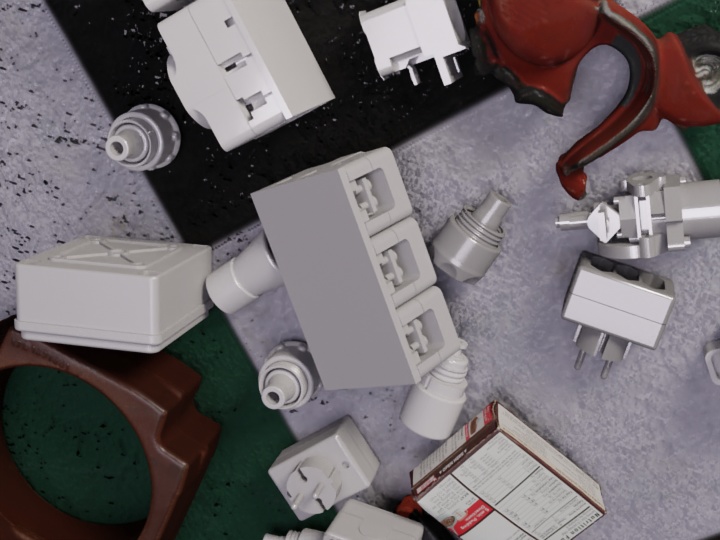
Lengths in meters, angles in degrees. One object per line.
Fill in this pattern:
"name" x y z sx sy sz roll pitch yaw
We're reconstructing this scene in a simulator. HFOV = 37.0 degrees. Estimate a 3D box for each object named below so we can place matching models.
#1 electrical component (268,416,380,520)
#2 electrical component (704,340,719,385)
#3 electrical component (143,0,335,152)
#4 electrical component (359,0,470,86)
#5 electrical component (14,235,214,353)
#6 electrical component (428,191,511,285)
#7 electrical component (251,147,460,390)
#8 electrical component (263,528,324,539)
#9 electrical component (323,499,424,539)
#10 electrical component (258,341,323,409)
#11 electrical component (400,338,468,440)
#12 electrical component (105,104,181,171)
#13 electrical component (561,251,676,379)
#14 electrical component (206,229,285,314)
"electrical component" -0.031 0.154 0.793 0.066 0.076 0.047 -31 96 19
"electrical component" 0.269 0.059 0.705 0.078 0.057 0.058 -18 100 18
"electrical component" -0.098 -0.177 0.703 0.060 0.105 0.186 -25 98 19
"electrical component" 0.037 -0.159 0.709 0.064 0.042 0.081 -17 100 19
"electrical component" -0.174 0.014 0.773 0.109 0.109 0.056 5 104 12
"electrical component" 0.079 -0.024 0.735 0.043 0.043 0.062 35 109 2
"electrical component" 0.000 0.000 0.739 0.089 0.062 0.150 -10 104 45
"electrical component" -0.046 0.217 0.837 0.061 0.035 0.035 10 107 13
"electrical component" 0.004 0.224 0.782 0.062 0.061 0.096 17 112 14
"electrical component" -0.054 0.082 0.787 0.048 0.062 0.048 4 106 13
"electrical component" 0.058 0.085 0.772 0.040 0.040 0.078 23 109 7
"electrical component" -0.159 -0.091 0.764 0.048 0.062 0.048 4 106 13
"electrical component" 0.168 0.037 0.728 0.066 0.047 0.076 19 108 9
"electrical component" -0.080 0.003 0.783 0.065 0.044 0.044 -33 95 24
